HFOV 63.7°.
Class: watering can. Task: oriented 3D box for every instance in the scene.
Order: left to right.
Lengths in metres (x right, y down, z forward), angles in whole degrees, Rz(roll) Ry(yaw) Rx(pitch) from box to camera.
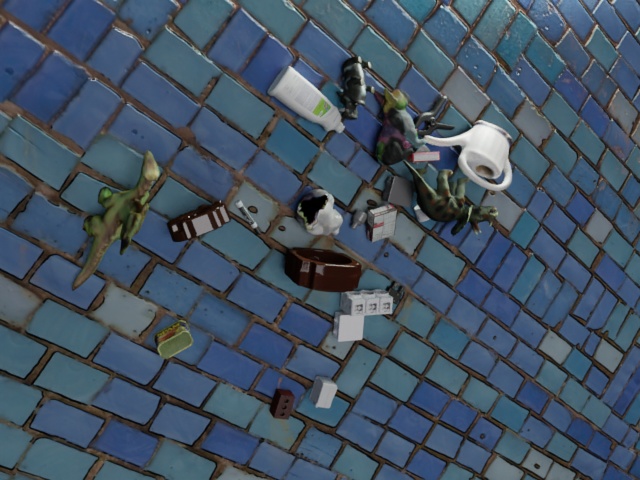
[{"bbox_3d":[0.519,-0.312,1.732,0.346,0.103,0.228,33,65,-11],"label":"watering can"}]

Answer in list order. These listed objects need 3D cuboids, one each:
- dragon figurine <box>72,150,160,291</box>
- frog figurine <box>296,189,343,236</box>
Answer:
[{"bbox_3d":[-0.506,-0.031,1.283,0.121,0.244,0.412,26,86,-30],"label":"dragon figurine"},{"bbox_3d":[0.005,-0.080,1.586,0.158,0.123,0.138,23,80,-61],"label":"frog figurine"}]
